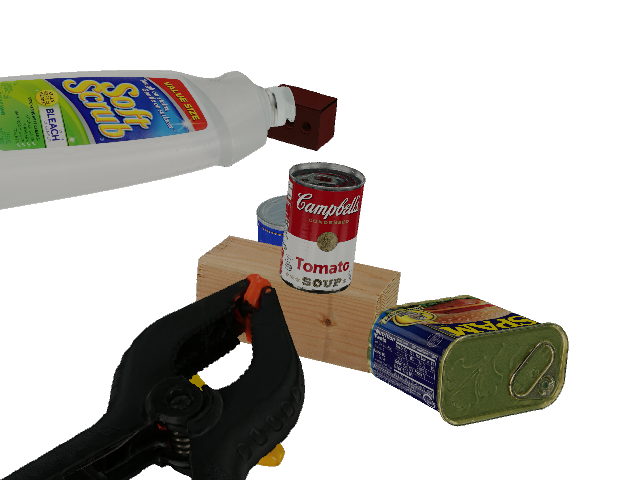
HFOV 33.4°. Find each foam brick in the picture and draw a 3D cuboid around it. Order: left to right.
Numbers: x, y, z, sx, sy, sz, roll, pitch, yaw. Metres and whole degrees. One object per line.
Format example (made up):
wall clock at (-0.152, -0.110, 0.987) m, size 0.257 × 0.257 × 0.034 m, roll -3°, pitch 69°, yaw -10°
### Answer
foam brick at (-0.026, -0.148, 1.273) m, size 0.078 × 0.053 × 0.051 m, roll 17°, pitch 31°, yaw 20°

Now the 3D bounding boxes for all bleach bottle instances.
bleach bottle at (-0.144, -0.090, 0.801) m, size 0.250 × 0.102 × 0.068 m, roll -12°, pitch -31°, yaw -17°

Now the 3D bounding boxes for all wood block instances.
wood block at (-0.026, 0.068, 1.182) m, size 0.206 × 0.091 × 0.090 m, roll 12°, pitch 22°, yaw 17°

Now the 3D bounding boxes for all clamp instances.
clamp at (-0.047, 0.081, 0.417) m, size 0.120 × 0.039 × 0.171 m, roll 24°, pitch 49°, yaw 18°

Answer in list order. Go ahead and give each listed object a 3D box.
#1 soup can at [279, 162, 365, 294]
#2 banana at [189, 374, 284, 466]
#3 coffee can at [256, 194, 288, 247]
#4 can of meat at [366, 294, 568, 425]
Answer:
soup can at (0.000, -0.012, 0.956) m, size 0.068 × 0.102 × 0.068 m, roll 6°, pitch 22°, yaw -2°
banana at (-0.094, 0.120, 0.845) m, size 0.069 × 0.037 × 0.198 m, roll -9°, pitch 28°, yaw -22°
coffee can at (-0.031, 0.024, 1.392) m, size 0.103 × 0.140 × 0.103 m, roll 0°, pitch 26°, yaw 0°
can of meat at (0.092, 0.073, 0.687) m, size 0.101 × 0.057 × 0.084 m, roll -5°, pitch 14°, yaw -31°
